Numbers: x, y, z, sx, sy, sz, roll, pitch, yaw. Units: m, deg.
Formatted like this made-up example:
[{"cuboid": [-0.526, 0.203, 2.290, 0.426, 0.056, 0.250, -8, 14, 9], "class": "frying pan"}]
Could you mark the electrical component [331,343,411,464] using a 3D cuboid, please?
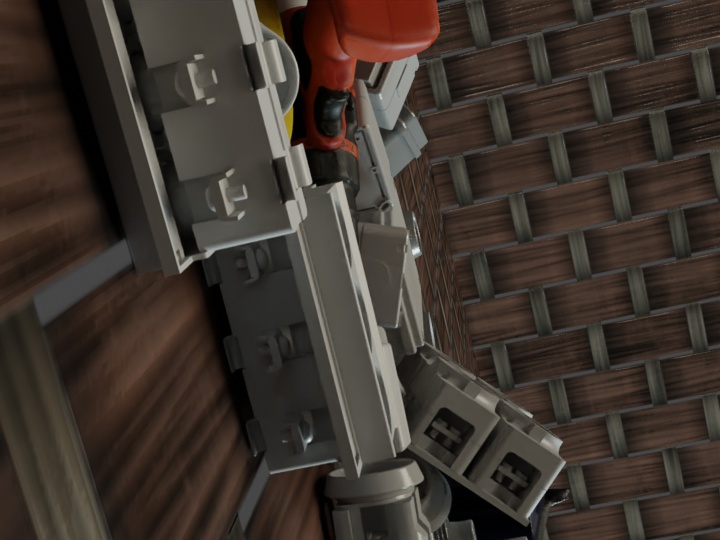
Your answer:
[{"cuboid": [-0.002, 0.081, 0.645, 0.077, 0.047, 0.065, 18, 60, -81], "class": "electrical component"}]

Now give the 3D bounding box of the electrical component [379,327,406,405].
[{"cuboid": [0.005, 0.068, 0.750, 0.065, 0.044, 0.044, -101, 174, -47], "class": "electrical component"}]

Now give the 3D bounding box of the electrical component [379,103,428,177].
[{"cuboid": [0.008, -0.120, 0.885, 0.078, 0.057, 0.113, 48, 4, 9], "class": "electrical component"}]

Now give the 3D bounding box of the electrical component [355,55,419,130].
[{"cuboid": [-0.013, -0.153, 0.795, 0.061, 0.096, 0.061, 62, 47, -66], "class": "electrical component"}]

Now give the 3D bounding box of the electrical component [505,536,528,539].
[{"cuboid": [0.072, 0.232, 0.726, 0.186, 0.105, 0.060, 60, 19, -65], "class": "electrical component"}]

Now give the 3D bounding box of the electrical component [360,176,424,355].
[{"cuboid": [0.010, -0.003, 0.828, 0.108, 0.056, 0.108, -88, 164, -62], "class": "electrical component"}]

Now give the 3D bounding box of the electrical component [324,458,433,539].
[{"cuboid": [0.011, 0.140, 0.612, 0.078, 0.058, 0.057, 8, 73, -82], "class": "electrical component"}]

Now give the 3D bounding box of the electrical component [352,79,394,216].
[{"cuboid": [-0.015, -0.079, 0.753, 0.096, 0.062, 0.061, 70, 11, -46], "class": "electrical component"}]

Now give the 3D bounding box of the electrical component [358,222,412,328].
[{"cuboid": [0.000, 0.000, 0.717, 0.096, 0.061, 0.061, -73, 170, -86], "class": "electrical component"}]

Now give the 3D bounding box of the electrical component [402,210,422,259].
[{"cuboid": [0.026, -0.029, 0.992, 0.066, 0.055, 0.048, 49, 30, -74], "class": "electrical component"}]

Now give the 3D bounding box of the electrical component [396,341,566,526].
[{"cuboid": [0.080, 0.113, 0.811, 0.105, 0.060, 0.186, 34, 1, -5], "class": "electrical component"}]

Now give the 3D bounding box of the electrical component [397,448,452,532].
[{"cuboid": [0.033, 0.157, 0.761, 0.047, 0.055, 0.055, 59, 20, -57], "class": "electrical component"}]

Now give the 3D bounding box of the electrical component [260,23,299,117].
[{"cuboid": [-0.065, -0.096, 0.465, 0.079, 0.044, 0.077, 51, -3, -15], "class": "electrical component"}]

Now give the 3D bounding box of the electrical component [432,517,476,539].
[{"cuboid": [0.057, 0.204, 0.819, 0.048, 0.062, 0.048, -12, 90, -82], "class": "electrical component"}]

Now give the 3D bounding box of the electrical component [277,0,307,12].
[{"cuboid": [-0.052, -0.201, 0.767, 0.046, 0.040, 0.040, 76, 5, -58], "class": "electrical component"}]

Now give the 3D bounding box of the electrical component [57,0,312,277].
[{"cuboid": [-0.062, -0.067, 0.388, 0.078, 0.063, 0.121, -70, 147, -76], "class": "electrical component"}]

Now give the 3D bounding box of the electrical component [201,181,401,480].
[{"cuboid": [-0.026, 0.027, 0.494, 0.078, 0.063, 0.121, -65, 143, -78], "class": "electrical component"}]
